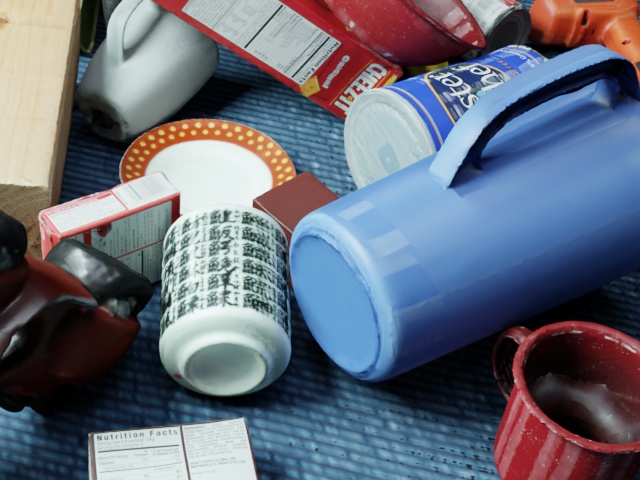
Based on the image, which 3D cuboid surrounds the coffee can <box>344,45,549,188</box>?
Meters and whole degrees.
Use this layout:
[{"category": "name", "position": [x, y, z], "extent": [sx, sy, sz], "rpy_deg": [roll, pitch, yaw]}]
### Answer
[{"category": "coffee can", "position": [0.103, -0.079, 0.795], "extent": [0.140, 0.103, 0.103], "rpy_deg": [-22, 50, -29]}]

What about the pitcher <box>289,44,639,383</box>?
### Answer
[{"category": "pitcher", "position": [0.106, -0.014, 0.668], "extent": [0.242, 0.145, 0.149], "rpy_deg": [-23, 89, -27]}]

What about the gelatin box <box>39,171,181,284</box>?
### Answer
[{"category": "gelatin box", "position": [-0.135, 0.003, 0.690], "extent": [0.089, 0.073, 0.030], "rpy_deg": [-23, 50, -29]}]

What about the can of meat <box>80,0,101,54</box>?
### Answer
[{"category": "can of meat", "position": [-0.231, -0.213, 0.895], "extent": [0.084, 0.057, 0.102], "rpy_deg": [7, 83, 2]}]

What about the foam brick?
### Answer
[{"category": "foam brick", "position": [-0.005, 0.001, 0.729], "extent": [0.052, 0.051, 0.078], "rpy_deg": [-27, 53, -31]}]

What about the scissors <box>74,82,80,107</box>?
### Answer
[{"category": "scissors", "position": [-0.218, -0.119, 0.849], "extent": [0.096, 0.016, 0.201], "rpy_deg": [25, 45, 11]}]

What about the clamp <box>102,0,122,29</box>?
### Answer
[{"category": "clamp", "position": [-0.166, -0.240, 0.870], "extent": [0.039, 0.171, 0.120], "rpy_deg": [4, 49, -3]}]

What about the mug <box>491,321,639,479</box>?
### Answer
[{"category": "mug", "position": [0.141, 0.101, 0.622], "extent": [0.093, 0.081, 0.117], "rpy_deg": [-23, 51, -30]}]

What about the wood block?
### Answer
[{"category": "wood block", "position": [-0.221, -0.084, 0.738], "extent": [0.090, 0.090, 0.206], "rpy_deg": [6, 48, -10]}]

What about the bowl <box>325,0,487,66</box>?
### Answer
[{"category": "bowl", "position": [0.051, -0.184, 0.813], "extent": [0.162, 0.055, 0.162], "rpy_deg": [36, 25, -20]}]

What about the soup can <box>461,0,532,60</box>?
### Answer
[{"category": "soup can", "position": [0.131, -0.204, 0.961], "extent": [0.068, 0.068, 0.102], "rpy_deg": [-27, 53, -32]}]

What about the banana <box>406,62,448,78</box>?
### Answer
[{"category": "banana", "position": [0.071, -0.199, 0.924], "extent": [0.069, 0.037, 0.198], "rpy_deg": [-13, 79, -62]}]

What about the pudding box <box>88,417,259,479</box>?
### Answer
[{"category": "pudding box", "position": [-0.074, 0.151, 0.565], "extent": [0.090, 0.039, 0.113], "rpy_deg": [-4, 42, -13]}]

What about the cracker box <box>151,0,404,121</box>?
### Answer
[{"category": "cracker box", "position": [-0.042, -0.209, 0.860], "extent": [0.213, 0.072, 0.164], "rpy_deg": [27, 33, -33]}]

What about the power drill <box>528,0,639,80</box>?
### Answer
[{"category": "power drill", "position": [0.253, -0.147, 0.930], "extent": [0.184, 0.057, 0.188], "rpy_deg": [-5, 47, -20]}]
